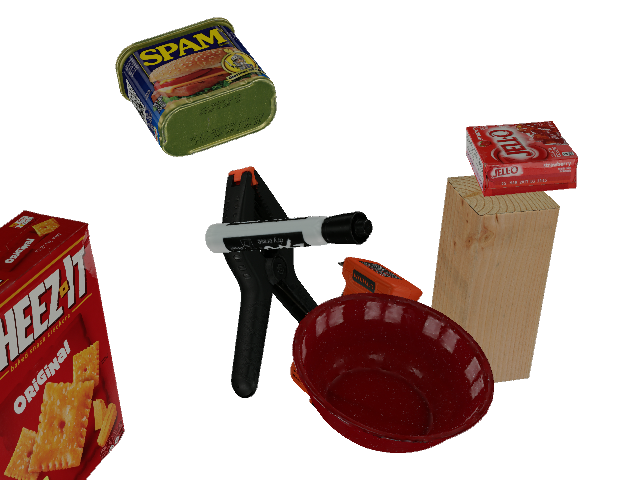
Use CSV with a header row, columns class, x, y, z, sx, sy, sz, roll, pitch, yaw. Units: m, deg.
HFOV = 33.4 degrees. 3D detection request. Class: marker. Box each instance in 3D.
class,x,y,z,sx,sy,sz,roll,pitch,yaw
marker,-0.020,-0.004,0.639,0.121,0.020,0.020,-4,-2,39

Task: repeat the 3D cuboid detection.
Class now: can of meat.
class,x,y,z,sx,sy,sz,roll,pitch,yaw
can of meat,-0.095,-0.118,0.827,0.102,0.057,0.084,-22,52,-19

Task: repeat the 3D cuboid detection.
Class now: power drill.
class,x,y,z,sx,sy,sz,roll,pitch,yaw
power drill,0.049,0.127,1.244,0.057,0.188,0.185,13,14,-41

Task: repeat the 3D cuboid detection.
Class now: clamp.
class,x,y,z,sx,sy,sz,roll,pitch,yaw
clamp,-0.046,0.033,1.031,0.036,0.210,0.164,-10,0,33

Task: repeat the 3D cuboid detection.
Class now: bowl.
class,x,y,z,sx,sy,sz,roll,pitch,yaw
bowl,0.052,0.114,0.845,0.162,0.055,0.162,9,37,-7

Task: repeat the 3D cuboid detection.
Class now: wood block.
class,x,y,z,sx,sy,sz,roll,pitch,yaw
wood block,0.177,0.042,1.126,0.090,0.206,0.090,-5,29,-15

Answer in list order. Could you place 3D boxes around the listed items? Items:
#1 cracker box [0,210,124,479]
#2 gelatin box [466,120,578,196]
class,x,y,z,sx,sy,sz,roll,pitch,yaw
cracker box,-0.230,0.110,0.824,0.072,0.214,0.164,9,32,20
gelatin box,0.159,-0.067,0.853,0.073,0.030,0.089,-4,25,0
